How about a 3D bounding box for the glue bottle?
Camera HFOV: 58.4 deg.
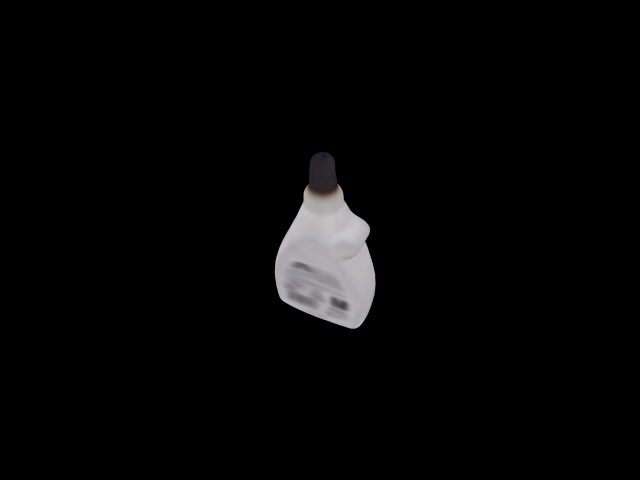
[{"bbox_3d":[0.004,0.001,0.400,0.078,0.173,0.037,21,58,14],"label":"glue bottle"}]
